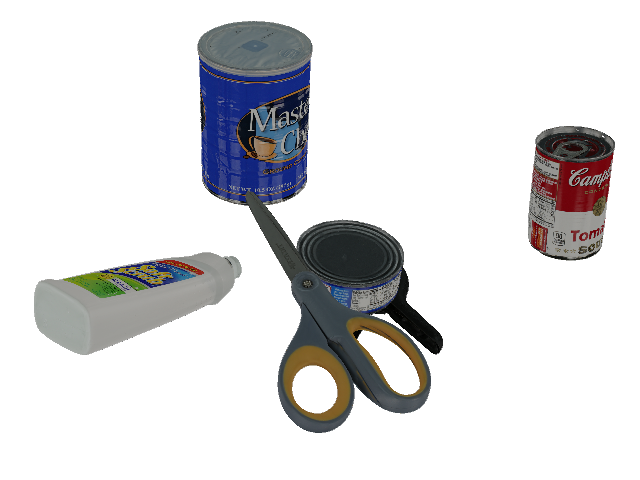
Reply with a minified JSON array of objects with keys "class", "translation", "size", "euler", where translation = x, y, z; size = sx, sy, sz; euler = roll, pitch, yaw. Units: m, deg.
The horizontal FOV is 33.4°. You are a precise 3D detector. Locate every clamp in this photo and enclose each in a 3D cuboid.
[{"class":"clamp","translation":[0.074,0.069,1.193],"size":[0.120,0.171,0.039],"euler":[5,-43,-2]}]

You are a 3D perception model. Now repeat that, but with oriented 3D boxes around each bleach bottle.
[{"class":"bleach bottle","translation":[-0.194,0.057,1.220],"size":[0.103,0.068,0.250],"euler":[22,27,36]}]

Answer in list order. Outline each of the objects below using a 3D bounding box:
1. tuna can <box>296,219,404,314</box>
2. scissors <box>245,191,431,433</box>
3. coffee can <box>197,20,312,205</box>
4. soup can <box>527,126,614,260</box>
[{"class":"tuna can","translation":[0.022,0.022,0.851],"size":[0.086,0.034,0.086],"euler":[4,36,-3]},{"class":"scissors","translation":[-0.018,0.044,0.654],"size":[0.096,0.016,0.202],"euler":[-32,54,-26]},{"class":"coffee can","translation":[-0.061,-0.118,0.991],"size":[0.103,0.140,0.103],"euler":[2,35,-1]},{"class":"soup can","translation":[0.222,-0.042,0.952],"size":[0.068,0.102,0.068],"euler":[-1,30,1]}]
